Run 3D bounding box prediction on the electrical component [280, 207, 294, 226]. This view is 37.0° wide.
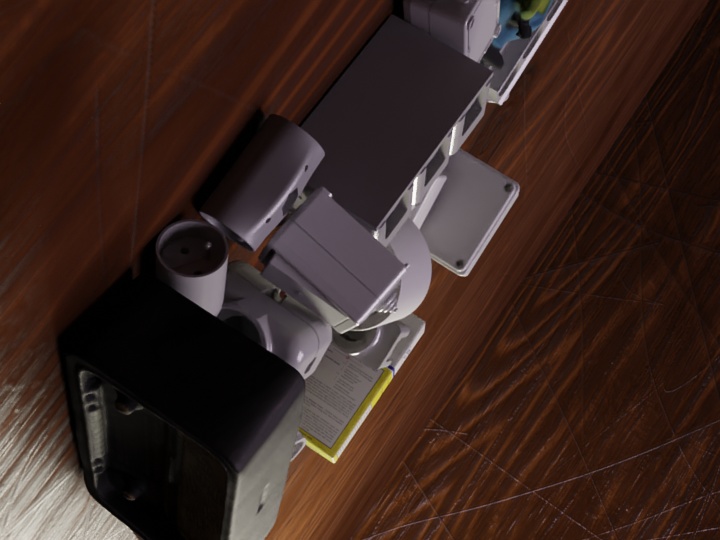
[{"bbox_3d":[-0.009,-0.063,0.846,0.138,0.052,0.073,-43,161,-49],"label":"electrical component"}]

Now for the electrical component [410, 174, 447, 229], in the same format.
[{"bbox_3d":[0.039,-0.072,1.024,0.065,0.047,0.077,-62,166,13],"label":"electrical component"}]

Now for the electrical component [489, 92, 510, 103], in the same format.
[{"bbox_3d":[0.139,-0.204,1.089,0.045,0.045,0.055,-45,162,-45],"label":"electrical component"}]

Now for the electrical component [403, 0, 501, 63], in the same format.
[{"bbox_3d":[0.066,-0.194,0.799,0.061,0.061,0.096,-60,164,-19],"label":"electrical component"}]

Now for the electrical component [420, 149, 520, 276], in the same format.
[{"bbox_3d":[0.090,-0.065,1.094,0.108,0.109,0.056,-58,170,2],"label":"electrical component"}]

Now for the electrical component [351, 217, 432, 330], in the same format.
[{"bbox_3d":[0.000,0.000,0.922,0.060,0.108,0.108,-24,145,-58],"label":"electrical component"}]

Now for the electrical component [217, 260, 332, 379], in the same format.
[{"bbox_3d":[-0.076,0.042,0.745,0.053,0.095,0.059,-61,167,24],"label":"electrical component"}]

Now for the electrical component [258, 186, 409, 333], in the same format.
[{"bbox_3d":[-0.017,0.002,0.722,0.061,0.096,0.062,-48,-177,-15],"label":"electrical component"}]

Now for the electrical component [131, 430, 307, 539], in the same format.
[{"bbox_3d":[-0.121,0.169,0.892,0.150,0.061,0.089,-42,165,-11],"label":"electrical component"}]

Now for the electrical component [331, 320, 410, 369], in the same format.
[{"bbox_3d":[-0.003,0.056,1.074,0.050,0.089,0.056,-59,168,5],"label":"electrical component"}]

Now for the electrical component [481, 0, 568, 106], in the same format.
[{"bbox_3d":[0.134,-0.222,0.981,0.121,0.063,0.079,-57,168,0],"label":"electrical component"}]

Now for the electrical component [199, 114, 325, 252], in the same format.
[{"bbox_3d":[-0.062,-0.052,0.693,0.077,0.043,0.079,-55,176,-9],"label":"electrical component"}]

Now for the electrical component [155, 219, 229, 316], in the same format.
[{"bbox_3d":[-0.106,0.010,0.673,0.043,0.043,0.081,-49,165,-34],"label":"electrical component"}]

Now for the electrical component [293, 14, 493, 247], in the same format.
[{"bbox_3d":[0.017,-0.096,0.780,0.150,0.089,0.061,-53,167,-18],"label":"electrical component"}]
